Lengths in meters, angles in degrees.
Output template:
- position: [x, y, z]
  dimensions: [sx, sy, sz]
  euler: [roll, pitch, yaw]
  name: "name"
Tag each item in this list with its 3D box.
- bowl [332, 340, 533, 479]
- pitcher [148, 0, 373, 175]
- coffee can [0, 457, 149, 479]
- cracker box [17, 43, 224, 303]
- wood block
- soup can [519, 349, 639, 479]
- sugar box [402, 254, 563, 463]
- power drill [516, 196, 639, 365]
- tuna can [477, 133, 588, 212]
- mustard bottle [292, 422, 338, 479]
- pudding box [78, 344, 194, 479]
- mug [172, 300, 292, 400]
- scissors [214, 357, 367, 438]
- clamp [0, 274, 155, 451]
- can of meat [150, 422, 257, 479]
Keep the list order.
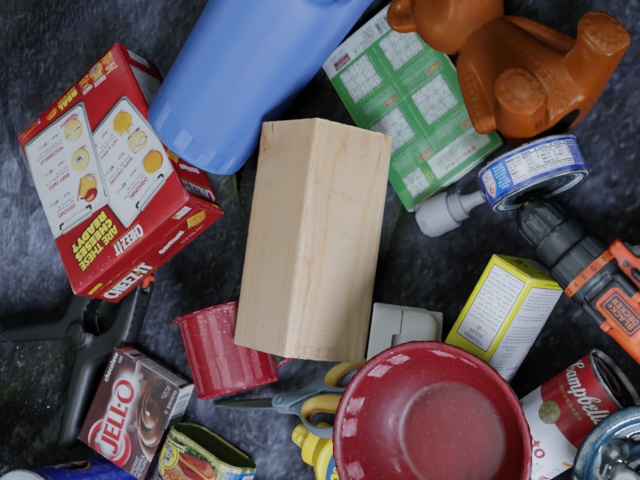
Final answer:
- position: [0.092, 0.157, 0.822]
  dimensions: [0.162, 0.055, 0.162]
  euler: [-1, 88, 28]
  name: "bowl"
- position: [-0.061, -0.189, 1.014]
  dimensions: [0.145, 0.149, 0.243]
  euler: [43, 113, 13]
  name: "pitcher"
- position: [-0.251, 0.276, 1.078]
  dimensions: [0.103, 0.140, 0.103]
  euler: [-3, 85, 31]
  name: "coffee can"
- position: [-0.210, -0.069, 1.104]
  dimensions: [0.164, 0.072, 0.214]
  euler: [-38, 61, 20]
  name: "cracker box"
- position: [-0.006, 0.001, 0.964]
  dimensions: [0.091, 0.090, 0.206]
  euler: [5, 87, 55]
  name: "wood block"
- position: [0.200, 0.143, 0.859]
  dimensions: [0.102, 0.068, 0.068]
  euler: [-39, 68, 23]
  name: "soup can"
- position: [0.133, 0.099, 0.888]
  dimensions: [0.048, 0.093, 0.176]
  euler: [37, 104, 29]
  name: "sugar box"
- position: [0.269, -0.009, 0.826]
  dimensions: [0.184, 0.057, 0.188]
  euler: [48, 112, 12]
  name: "power drill"
- position: [0.175, -0.054, 0.878]
  dimensions: [0.086, 0.086, 0.034]
  euler: [-26, 76, 27]
  name: "tuna can"
- position: [0.055, 0.212, 0.947]
  dimensions: [0.192, 0.058, 0.096]
  euler: [24, 104, 31]
  name: "mustard bottle"
- position: [-0.189, 0.178, 1.101]
  dimensions: [0.090, 0.039, 0.113]
  euler: [28, 100, 20]
  name: "pudding box"
- position: [-0.075, 0.102, 1.025]
  dimensions: [0.117, 0.093, 0.081]
  euler: [-14, 83, -7]
  name: "mug"
- position: [-0.019, 0.141, 1.014]
  dimensions: [0.096, 0.016, 0.202]
  euler: [-49, 30, -23]
  name: "scissors"
- position: [-0.249, 0.115, 1.149]
  dimensions: [0.210, 0.036, 0.165]
  euler: [-38, 69, 20]
  name: "clamp"
- position: [-0.118, 0.238, 1.048]
  dimensions: [0.102, 0.057, 0.084]
  euler: [26, 97, 34]
  name: "can of meat"
